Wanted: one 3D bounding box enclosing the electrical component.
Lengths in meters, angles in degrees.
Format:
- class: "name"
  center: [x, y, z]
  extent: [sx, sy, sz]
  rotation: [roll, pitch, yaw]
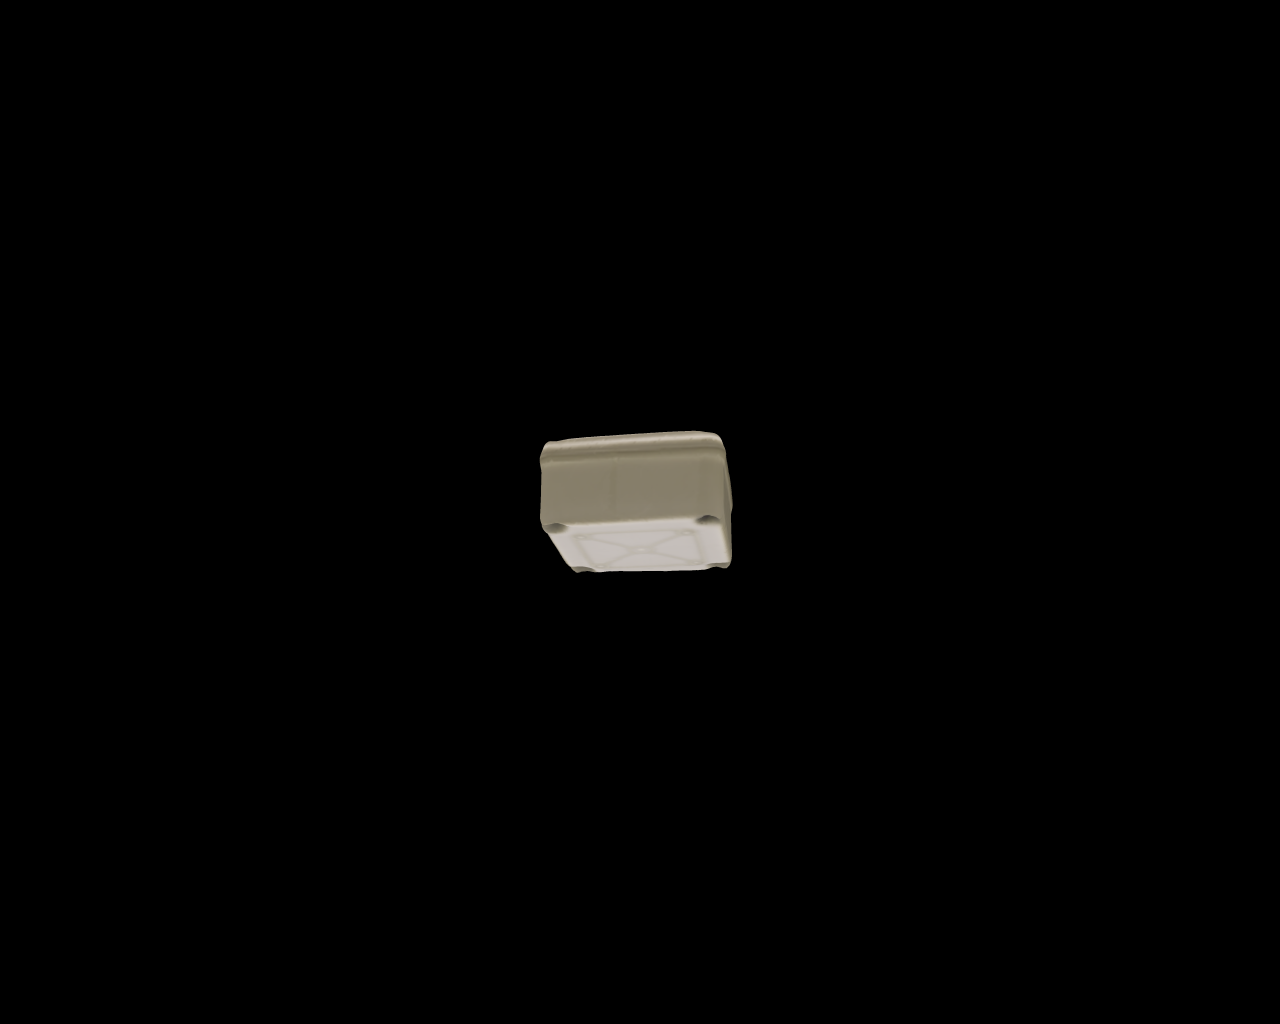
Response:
- class: "electrical component"
  center: [0.001, -0.003, 0.650]
  extent: [0.109, 0.056, 0.108]
  rotation: [-2, -19, 7]
